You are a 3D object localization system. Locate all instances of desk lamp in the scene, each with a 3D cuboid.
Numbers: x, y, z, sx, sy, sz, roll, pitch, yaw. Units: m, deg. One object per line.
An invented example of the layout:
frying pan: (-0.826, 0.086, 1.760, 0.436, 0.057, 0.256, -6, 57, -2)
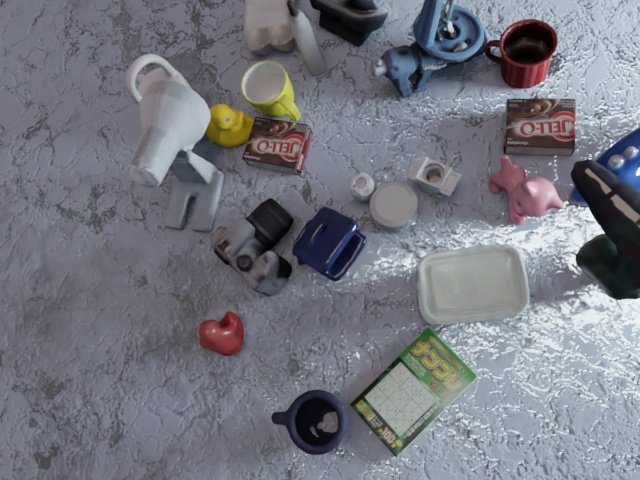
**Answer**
desk lamp: (-0.252, -0.143, 1.014, 0.117, 0.214, 0.203, 5, 74, 16)

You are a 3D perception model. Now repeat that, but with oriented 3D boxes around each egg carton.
egg carton: (-0.100, -0.447, 1.149, 0.107, 0.069, 0.150, -5, 72, 13)

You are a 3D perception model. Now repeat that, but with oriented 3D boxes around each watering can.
watering can: (-0.286, -0.271, 1.074, 0.172, 0.194, 0.101, 12, 76, 18)

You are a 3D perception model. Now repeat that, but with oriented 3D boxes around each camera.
camera: (-0.103, 0.001, 0.990, 0.137, 0.101, 0.143, -46, 68, -3)

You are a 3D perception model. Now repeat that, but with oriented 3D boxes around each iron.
iron: (0.501, -0.134, 0.854, 0.258, 0.142, 0.118, -26, 68, 5)

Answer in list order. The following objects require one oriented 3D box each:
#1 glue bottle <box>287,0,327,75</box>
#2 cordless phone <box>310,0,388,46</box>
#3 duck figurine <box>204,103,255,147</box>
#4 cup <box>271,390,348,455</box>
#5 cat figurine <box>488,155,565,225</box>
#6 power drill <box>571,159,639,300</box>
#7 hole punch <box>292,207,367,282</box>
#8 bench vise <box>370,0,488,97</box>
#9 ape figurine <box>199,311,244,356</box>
glue bottle: (-0.031, -0.381, 1.054, 0.037, 0.173, 0.078, -22, 68, 7)
cordless phone: (0.041, -0.462, 1.054, 0.147, 0.185, 0.094, 31, 83, 21)
duck figurine: (-0.183, -0.228, 1.092, 0.104, 0.086, 0.077, 4, 74, 16)
cup: (-0.008, 0.279, 0.881, 0.117, 0.095, 0.092, -1, 73, 15)
cat figurine: (0.321, -0.080, 0.897, 0.067, 0.118, 0.127, -31, 68, 4)
power drill: (0.423, 0.007, 0.793, 0.075, 0.209, 0.229, -40, 68, 0)
hole punch: (0.009, 0.003, 0.966, 0.101, 0.091, 0.109, 32, 83, 21)
bench vise: (0.186, -0.336, 0.958, 0.207, 0.220, 0.121, -41, 67, -1)
ape figurine: (-0.172, 0.157, 0.964, 0.078, 0.092, 0.076, -26, 68, 6)
